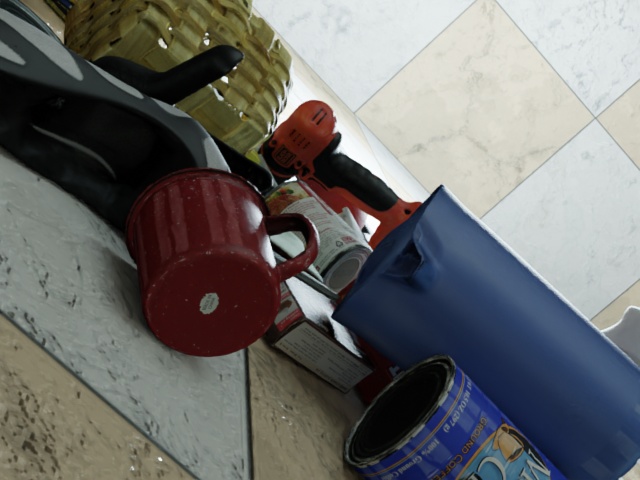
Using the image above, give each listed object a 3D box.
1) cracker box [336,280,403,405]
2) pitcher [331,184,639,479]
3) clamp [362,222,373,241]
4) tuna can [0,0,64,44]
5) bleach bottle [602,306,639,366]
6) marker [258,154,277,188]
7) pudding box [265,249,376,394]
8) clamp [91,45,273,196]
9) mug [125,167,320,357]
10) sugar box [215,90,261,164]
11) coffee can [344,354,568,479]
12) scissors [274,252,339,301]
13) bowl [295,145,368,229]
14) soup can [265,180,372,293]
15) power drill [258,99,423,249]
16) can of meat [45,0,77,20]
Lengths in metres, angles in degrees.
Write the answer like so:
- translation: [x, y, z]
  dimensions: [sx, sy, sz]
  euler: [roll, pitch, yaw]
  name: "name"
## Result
- translation: [0.107, 0.136, 0.966]
  dimensions: [0.213, 0.072, 0.164]
  euler: [36, 17, -50]
  name: "cracker box"
- translation: [0.138, 0.080, 0.824]
  dimensions: [0.243, 0.145, 0.149]
  euler: [40, 43, 0]
  name: "pitcher"
- translation: [0.070, 0.015, 1.380]
  dimensions: [0.164, 0.036, 0.210]
  euler: [47, 11, -1]
  name: "clamp"
- translation: [-0.217, -0.141, 0.766]
  dimensions: [0.086, 0.034, 0.086]
  euler: [46, 10, -11]
  name: "tuna can"
- translation: [0.254, 0.142, 1.051]
  dimensions: [0.103, 0.251, 0.068]
  euler: [54, 12, 31]
  name: "bleach bottle"
- translation: [-0.040, -0.032, 1.082]
  dimensions: [0.121, 0.020, 0.020]
  euler: [62, 13, 14]
  name: "marker"
- translation: [-0.012, 0.062, 0.841]
  dimensions: [0.113, 0.039, 0.090]
  euler: [37, 14, -47]
  name: "pudding box"
- translation: [-0.110, -0.082, 0.755]
  dimensions: [0.039, 0.172, 0.120]
  euler: [-50, 135, -42]
  name: "clamp"
- translation: [-0.057, 0.013, 0.643]
  dimensions: [0.081, 0.117, 0.093]
  euler: [-109, -172, -54]
  name: "mug"
- translation: [-0.116, -0.125, 1.110]
  dimensions: [0.093, 0.048, 0.176]
  euler: [44, 7, -22]
  name: "sugar box"
- translation: [0.101, 0.164, 0.745]
  dimensions: [0.140, 0.103, 0.103]
  euler: [46, 10, -10]
  name: "coffee can"
- translation: [-0.080, -0.010, 0.781]
  dimensions: [0.202, 0.016, 0.096]
  euler: [36, 15, 15]
  name: "scissors"
- translation: [0.017, -0.067, 1.301]
  dimensions: [0.162, 0.055, 0.162]
  euler: [60, 11, -21]
  name: "bowl"
- translation: [-0.006, 0.001, 0.980]
  dimensions: [0.102, 0.068, 0.068]
  euler: [45, 7, 31]
  name: "soup can"
- translation: [0.018, -0.051, 1.124]
  dimensions: [0.187, 0.057, 0.185]
  euler: [39, -24, -6]
  name: "power drill"
- translation: [-0.216, -0.246, 1.025]
  dimensions: [0.102, 0.084, 0.057]
  euler: [47, 10, -4]
  name: "can of meat"
